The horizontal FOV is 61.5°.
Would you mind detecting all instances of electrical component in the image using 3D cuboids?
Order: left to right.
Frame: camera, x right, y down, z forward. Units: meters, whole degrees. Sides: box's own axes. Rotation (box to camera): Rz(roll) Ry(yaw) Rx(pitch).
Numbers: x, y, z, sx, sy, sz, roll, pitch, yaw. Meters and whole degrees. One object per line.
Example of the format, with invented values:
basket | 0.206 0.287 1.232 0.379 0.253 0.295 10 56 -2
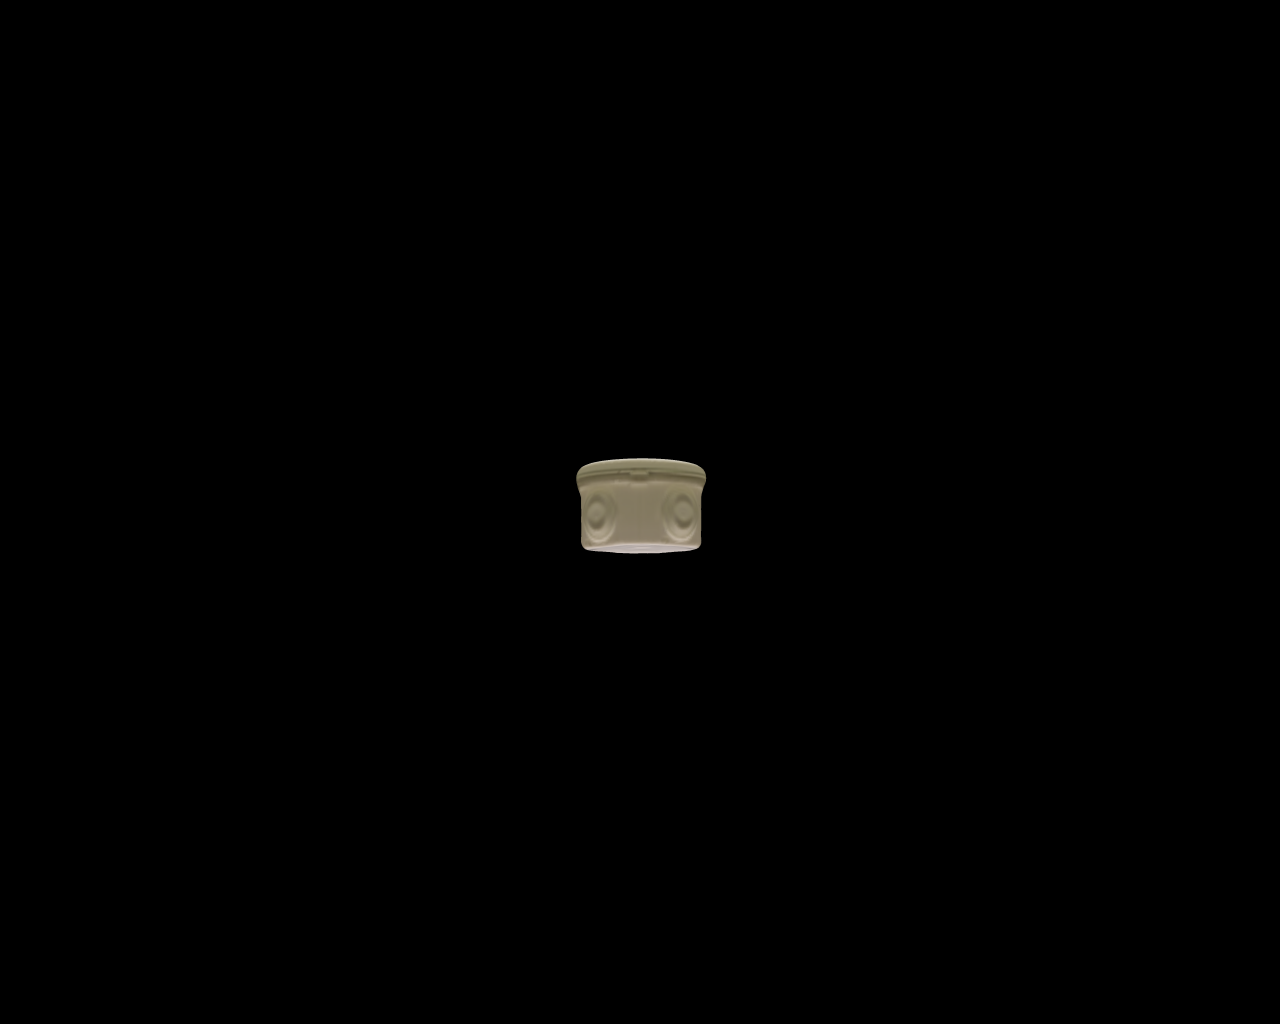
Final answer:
electrical component | 0.001 -0.003 0.650 0.080 0.051 0.080 0 -6 0
